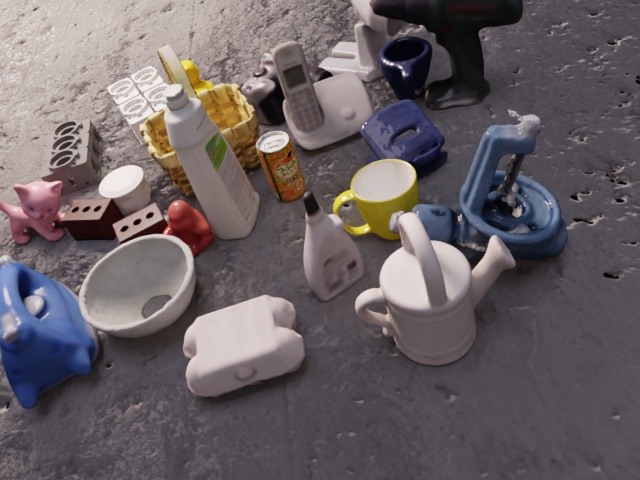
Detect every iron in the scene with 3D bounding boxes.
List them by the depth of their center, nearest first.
[{"bbox_3d":[-0.404,0.095,0.790,0.119,0.142,0.257,-31,47,-11],"label":"iron"}]

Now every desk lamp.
[{"bbox_3d":[0.078,-0.403,1.042,0.202,0.214,0.118,16,55,29],"label":"desk lamp"}]

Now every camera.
[{"bbox_3d":[-0.054,-0.290,1.059,0.136,0.101,0.143,19,57,31],"label":"camera"}]

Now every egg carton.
[{"bbox_3d":[-0.095,0.133,0.709,0.150,0.069,0.107,-19,46,0],"label":"egg carton"}]

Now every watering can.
[{"bbox_3d":[0.124,0.044,0.635,0.173,0.194,0.100,-33,48,-13],"label":"watering can"}]

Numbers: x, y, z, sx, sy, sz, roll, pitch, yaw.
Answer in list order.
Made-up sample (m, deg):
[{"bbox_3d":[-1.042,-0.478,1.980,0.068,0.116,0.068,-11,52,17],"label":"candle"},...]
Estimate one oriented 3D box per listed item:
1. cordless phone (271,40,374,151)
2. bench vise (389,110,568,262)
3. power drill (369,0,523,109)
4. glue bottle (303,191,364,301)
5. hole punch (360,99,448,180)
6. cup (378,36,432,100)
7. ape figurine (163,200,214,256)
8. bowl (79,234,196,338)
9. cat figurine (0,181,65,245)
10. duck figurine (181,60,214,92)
[{"bbox_3d":[0.003,-0.251,0.947,0.147,0.185,0.094,-24,46,-5],"label":"cordless phone"},{"bbox_3d":[0.189,-0.040,0.673,0.207,0.220,0.121,-20,46,0],"label":"bench vise"},{"bbox_3d":[0.208,-0.322,0.931,0.229,0.209,0.075,-8,47,11],"label":"power drill"},{"bbox_3d":[0.007,0.003,0.724,0.078,0.173,0.037,-33,48,-13],"label":"glue bottle"},{"bbox_3d":[0.130,-0.150,0.881,0.109,0.091,0.100,-32,48,-12],"label":"hole punch"},{"bbox_3d":[0.153,-0.282,0.991,0.091,0.095,0.117,-8,47,11],"label":"cup"},{"bbox_3d":[-0.203,-0.021,0.868,0.077,0.092,0.076,3,50,20],"label":"ape figurine"},{"bbox_3d":[-0.242,0.076,0.804,0.167,0.075,0.167,-9,47,10],"label":"bowl"},{"bbox_3d":[-0.486,-0.057,0.971,0.127,0.118,0.067,-6,48,12],"label":"cat figurine"},{"bbox_3d":[-0.259,-0.320,1.161,0.077,0.086,0.104,-28,47,-9],"label":"duck figurine"}]
